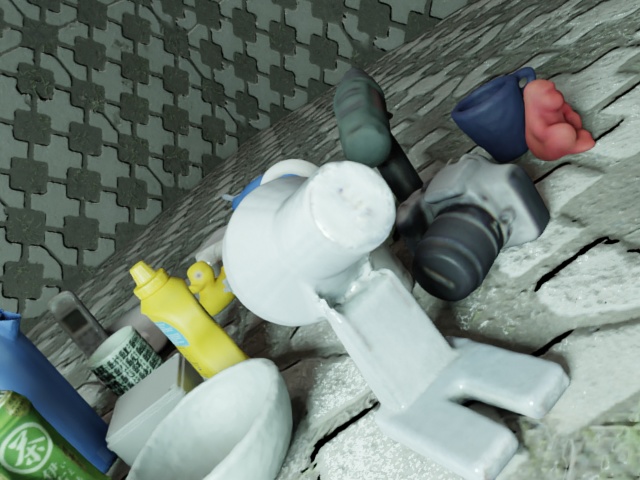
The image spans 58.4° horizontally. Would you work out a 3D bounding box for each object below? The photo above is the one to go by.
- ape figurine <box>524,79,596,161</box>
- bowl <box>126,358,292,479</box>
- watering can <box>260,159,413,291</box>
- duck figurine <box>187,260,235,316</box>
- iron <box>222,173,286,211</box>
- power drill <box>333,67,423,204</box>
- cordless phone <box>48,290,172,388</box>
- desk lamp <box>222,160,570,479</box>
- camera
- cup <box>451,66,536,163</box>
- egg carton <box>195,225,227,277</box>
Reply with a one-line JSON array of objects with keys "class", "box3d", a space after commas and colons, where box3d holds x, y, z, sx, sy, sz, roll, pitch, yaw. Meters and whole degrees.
[{"class": "ape figurine", "box3d": [0.265, -0.142, 0.657, 0.078, 0.092, 0.076, -47, 20, -31]}, {"class": "bowl", "box3d": [-0.083, 0.188, 0.503, 0.167, 0.075, 0.167, -33, 17, 12]}, {"class": "watering can", "box3d": [0.007, 0.002, 0.611, 0.100, 0.194, 0.173, -30, 18, 21]}, {"class": "duck figurine", "box3d": [-0.192, 0.073, 1.007, 0.077, 0.086, 0.105, -22, 22, 39]}, {"class": "iron", "box3d": [-0.055, -0.071, 1.018, 0.257, 0.142, 0.119, -26, 20, 32]}, {"class": "power drill", "box3d": [0.086, -0.116, 0.740, 0.075, 0.209, 0.229, -31, 18, 18]}, {"class": "cordless phone", "box3d": [-0.354, 0.143, 0.971, 0.147, 0.185, 0.094, -38, 17, -5]}, {"class": "desk lamp", "box3d": [0.035, 0.040, 0.420, 0.118, 0.214, 0.202, -43, 18, -21]}, {"class": "camera", "box3d": [0.128, -0.011, 0.566, 0.142, 0.101, 0.137, -16, 26, 49]}, {"class": "cup", "box3d": [0.241, -0.157, 0.740, 0.118, 0.095, 0.091, -36, 17, 2]}, {"class": "egg carton", "box3d": [-0.187, 0.017, 1.175, 0.107, 0.069, 0.150, -28, 19, 27]}]
